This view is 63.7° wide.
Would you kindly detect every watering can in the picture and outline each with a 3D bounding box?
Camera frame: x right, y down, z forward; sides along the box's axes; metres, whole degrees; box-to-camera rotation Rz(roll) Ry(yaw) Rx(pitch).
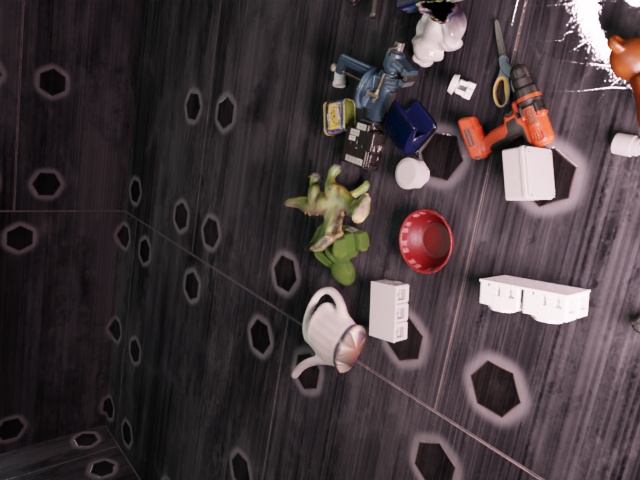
[{"bbox_3d":[0.019,0.316,1.546,0.227,0.104,0.343,31,113,43],"label":"watering can"}]

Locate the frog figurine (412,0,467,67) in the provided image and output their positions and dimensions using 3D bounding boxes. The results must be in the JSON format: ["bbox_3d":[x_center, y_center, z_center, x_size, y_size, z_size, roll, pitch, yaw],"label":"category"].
[{"bbox_3d":[0.289,-0.497,1.261,0.139,0.124,0.156,39,156,31],"label":"frog figurine"}]

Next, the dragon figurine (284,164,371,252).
[{"bbox_3d":[0.004,-0.074,1.468,0.406,0.121,0.248,-21,41,44],"label":"dragon figurine"}]
